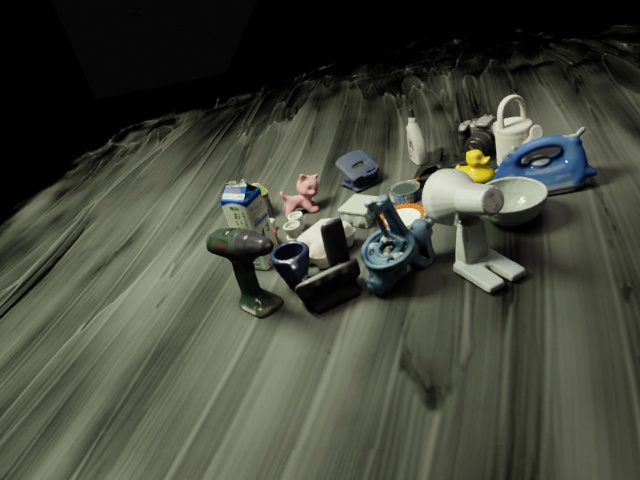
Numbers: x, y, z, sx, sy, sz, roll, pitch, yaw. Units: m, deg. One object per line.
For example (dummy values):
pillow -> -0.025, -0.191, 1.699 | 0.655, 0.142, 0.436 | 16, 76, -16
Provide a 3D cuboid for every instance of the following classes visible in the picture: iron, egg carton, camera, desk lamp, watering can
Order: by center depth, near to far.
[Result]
desk lamp -> 0.317, -0.033, 1.184 | 0.118, 0.214, 0.202 | -26, 32, -18
egg carton -> 0.013, 0.005, 1.405 | 0.107, 0.069, 0.151 | 13, 41, 39
iron -> 0.537, -0.192, 1.420 | 0.258, 0.142, 0.118 | -10, 31, 9
watering can -> 0.528, -0.294, 1.541 | 0.172, 0.194, 0.101 | 17, 43, 43
camera -> 0.461, -0.301, 1.677 | 0.142, 0.101, 0.137 | 12, 40, 38

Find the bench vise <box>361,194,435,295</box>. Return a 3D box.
bench vise -> 0.157, -0.019, 1.228 | 0.121, 0.220, 0.208 | 7, 37, 33

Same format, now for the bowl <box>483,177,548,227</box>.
bowl -> 0.446, -0.079, 1.341 | 0.167, 0.075, 0.167 | -11, 30, 7

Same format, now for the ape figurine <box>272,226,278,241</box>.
ape figurine -> -0.150, -0.022, 1.503 | 0.077, 0.092, 0.076 | -1, 33, 24

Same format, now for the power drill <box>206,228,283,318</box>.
power drill -> -0.154, 0.062, 1.249 | 0.228, 0.209, 0.076 | 17, 43, 43

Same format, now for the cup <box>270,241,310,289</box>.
cup -> -0.056, 0.069, 1.306 | 0.092, 0.095, 0.117 | -19, 30, -7

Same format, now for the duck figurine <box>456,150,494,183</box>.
duck figurine -> 0.415, -0.203, 1.549 | 0.104, 0.086, 0.078 | 3, 35, 29

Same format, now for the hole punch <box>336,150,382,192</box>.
hole punch -> 0.115, -0.207, 1.689 | 0.109, 0.091, 0.100 | -30, 33, -23

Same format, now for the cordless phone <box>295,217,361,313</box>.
cordless phone -> 0.006, 0.047, 1.224 | 0.148, 0.185, 0.093 | -26, 32, -18

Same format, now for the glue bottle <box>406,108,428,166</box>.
glue bottle -> 0.282, -0.311, 1.704 | 0.037, 0.173, 0.078 | -21, 31, -9

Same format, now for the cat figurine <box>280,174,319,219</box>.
cat figurine -> -0.052, -0.133, 1.617 | 0.128, 0.118, 0.067 | -21, 31, -9
